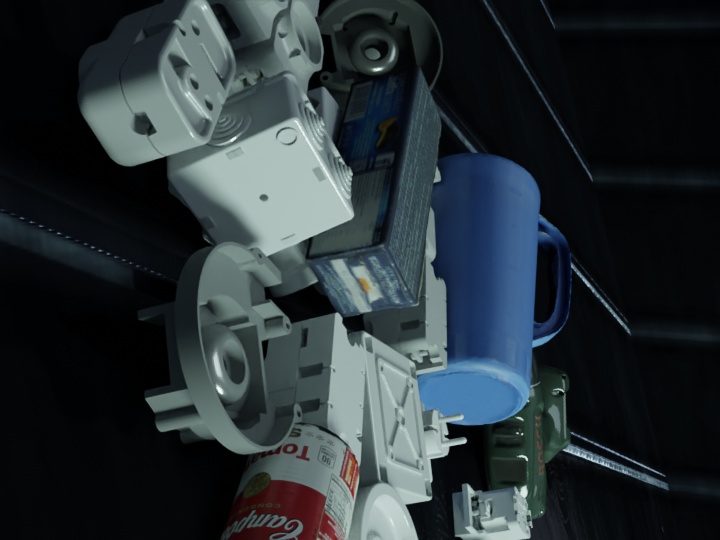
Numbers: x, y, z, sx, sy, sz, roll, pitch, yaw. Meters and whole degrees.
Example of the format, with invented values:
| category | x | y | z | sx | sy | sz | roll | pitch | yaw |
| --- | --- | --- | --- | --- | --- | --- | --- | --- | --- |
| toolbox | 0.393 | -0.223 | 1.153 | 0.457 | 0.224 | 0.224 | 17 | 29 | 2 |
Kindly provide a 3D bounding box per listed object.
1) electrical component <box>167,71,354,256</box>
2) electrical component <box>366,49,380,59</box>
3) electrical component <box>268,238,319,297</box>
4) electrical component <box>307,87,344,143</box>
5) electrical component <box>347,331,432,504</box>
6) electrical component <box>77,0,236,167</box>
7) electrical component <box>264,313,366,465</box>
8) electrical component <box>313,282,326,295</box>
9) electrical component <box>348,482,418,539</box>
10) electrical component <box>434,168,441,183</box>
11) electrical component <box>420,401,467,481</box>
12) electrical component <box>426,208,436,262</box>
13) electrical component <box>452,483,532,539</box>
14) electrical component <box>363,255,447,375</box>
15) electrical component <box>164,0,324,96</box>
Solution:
| category | x | y | z | sx | sy | sz | roll | pitch | yaw |
| --- | --- | --- | --- | --- | --- | --- | --- | --- | --- |
| electrical component | -0.059 | -0.056 | 0.641 | 0.048 | 0.100 | 0.099 | -102 | 166 | -48 |
| electrical component | 0.021 | -0.211 | 1.026 | 0.061 | 0.062 | 0.096 | -67 | 139 | -60 |
| electrical component | -0.050 | -0.010 | 0.725 | 0.046 | 0.040 | 0.040 | 66 | 20 | -8 |
| electrical component | -0.031 | -0.087 | 0.816 | 0.076 | 0.047 | 0.065 | 46 | 35 | -55 |
| electrical component | 0.004 | 0.109 | 0.762 | 0.109 | 0.056 | 0.108 | 37 | 43 | -61 |
| electrical component | -0.111 | -0.102 | 0.583 | 0.095 | 0.059 | 0.053 | -80 | 150 | -49 |
| electrical component | -0.033 | 0.080 | 0.680 | 0.050 | 0.056 | 0.089 | 57 | 27 | -43 |
| electrical component | 0.000 | 0.000 | 0.796 | 0.079 | 0.077 | 0.044 | -77 | 148 | -52 |
| electrical component | -0.005 | 0.192 | 0.672 | 0.108 | 0.060 | 0.108 | -14 | 90 | -71 |
| electrical component | 0.032 | -0.101 | 0.987 | 0.089 | 0.056 | 0.050 | -3 | 80 | -70 |
| electrical component | 0.045 | 0.129 | 0.833 | 0.047 | 0.077 | 0.065 | 40 | 41 | -59 |
| electrical component | 0.029 | -0.042 | 0.941 | 0.095 | 0.054 | 0.059 | 53 | 30 | -49 |
| electrical component | 0.124 | 0.230 | 1.004 | 0.081 | 0.064 | 0.042 | 51 | 30 | -51 |
| electrical component | 0.039 | 0.041 | 0.909 | 0.050 | 0.056 | 0.089 | 54 | 30 | -46 |
| electrical component | -0.072 | -0.210 | 0.767 | 0.105 | 0.060 | 0.186 | 58 | 26 | -42 |
